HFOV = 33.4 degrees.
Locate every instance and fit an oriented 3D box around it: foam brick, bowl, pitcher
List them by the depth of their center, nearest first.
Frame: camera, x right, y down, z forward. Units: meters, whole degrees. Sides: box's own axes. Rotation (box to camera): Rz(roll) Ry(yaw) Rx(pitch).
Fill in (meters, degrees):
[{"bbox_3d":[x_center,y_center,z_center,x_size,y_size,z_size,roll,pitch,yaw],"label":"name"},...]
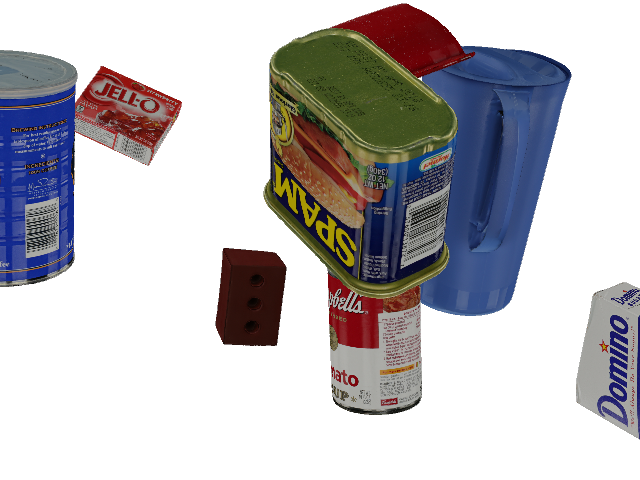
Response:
[{"bbox_3d":[0.031,-0.137,0.804,0.162,0.055,0.162,-20,7,2],"label":"bowl"},{"bbox_3d":[-0.065,0.052,0.984,0.053,0.078,0.051,3,14,-14],"label":"foam brick"},{"bbox_3d":[0.147,-0.051,0.991,0.145,0.243,0.148,24,30,34],"label":"pitcher"}]

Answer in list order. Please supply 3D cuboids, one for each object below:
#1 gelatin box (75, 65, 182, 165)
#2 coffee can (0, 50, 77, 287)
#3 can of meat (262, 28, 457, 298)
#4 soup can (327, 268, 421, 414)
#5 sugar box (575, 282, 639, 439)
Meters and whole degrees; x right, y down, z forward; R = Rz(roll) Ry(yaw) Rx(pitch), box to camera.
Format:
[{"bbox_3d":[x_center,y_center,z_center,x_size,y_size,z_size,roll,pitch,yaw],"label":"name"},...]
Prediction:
[{"bbox_3d":[-0.190,-0.123,1.036,0.089,0.073,0.030,25,-41,-2],"label":"gelatin box"},{"bbox_3d":[-0.222,-0.052,0.744,0.103,0.140,0.103,5,23,-2],"label":"coffee can"},{"bbox_3d":[0.017,-0.038,0.496,0.057,0.084,0.102,-24,49,-25],"label":"can of meat"},{"bbox_3d":[0.040,0.066,0.773,0.068,0.102,0.068,-2,14,0],"label":"soup can"},{"bbox_3d":[0.256,0.105,0.719,0.048,0.093,0.176,-16,30,-38],"label":"sugar box"}]
